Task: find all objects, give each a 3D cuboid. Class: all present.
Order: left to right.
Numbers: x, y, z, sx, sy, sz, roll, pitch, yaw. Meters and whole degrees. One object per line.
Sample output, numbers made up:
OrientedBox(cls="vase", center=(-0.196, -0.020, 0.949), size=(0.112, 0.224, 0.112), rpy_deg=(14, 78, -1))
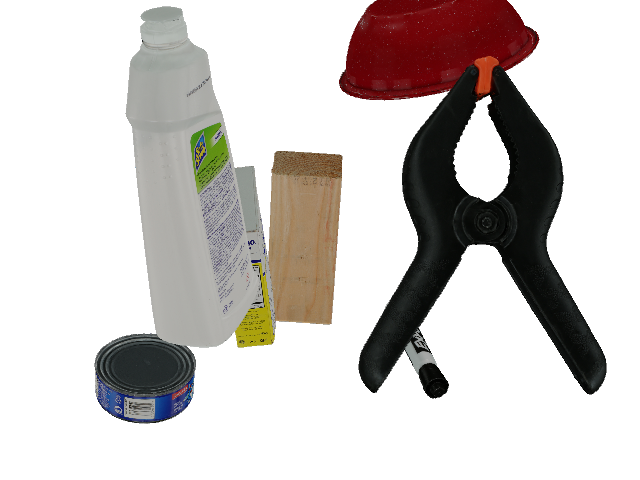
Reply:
OrientedBox(cls="tuna can", center=(-0.151, 0.118, 0.918), size=(0.086, 0.034, 0.086), rpy_deg=(5, 31, -3))
OrientedBox(cls="bleach bottle", center=(-0.096, -0.048, 0.779), size=(0.068, 0.251, 0.102), rpy_deg=(6, 33, 14))
OrientedBox(cls="sugar box", center=(-0.077, 0.019, 1.084), size=(0.048, 0.093, 0.176), rpy_deg=(-8, -44, 0))
OrientedBox(cls="wood block", center=(-0.022, -0.004, 1.398), size=(0.090, 0.206, 0.091), rpy_deg=(4, 24, -1))
OrientedBox(cls="marker", center=(0.075, 0.084, 0.837), size=(0.020, 0.020, 0.121), rpy_deg=(0, 28, -13))
OrientedBox(cls="bowl", center=(0.086, -0.166, 0.841), size=(0.162, 0.055, 0.162), rpy_deg=(-14, 24, 6))
OrientedBox(cls="clamp", center=(0.070, -0.001, 0.528), size=(0.120, 0.171, 0.039), rpy_deg=(-8, -5, -6))
